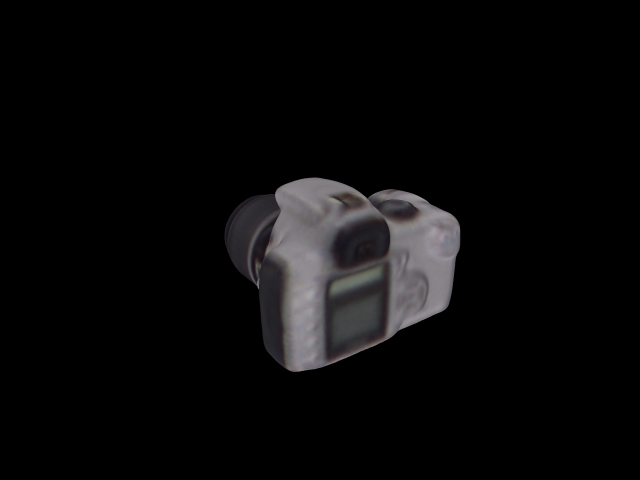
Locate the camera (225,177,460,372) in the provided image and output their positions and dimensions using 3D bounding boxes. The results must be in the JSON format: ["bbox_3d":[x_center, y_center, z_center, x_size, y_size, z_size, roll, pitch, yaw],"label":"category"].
[{"bbox_3d":[0.004,0.001,0.400,0.143,0.101,0.136,-17,29,-32],"label":"camera"}]
